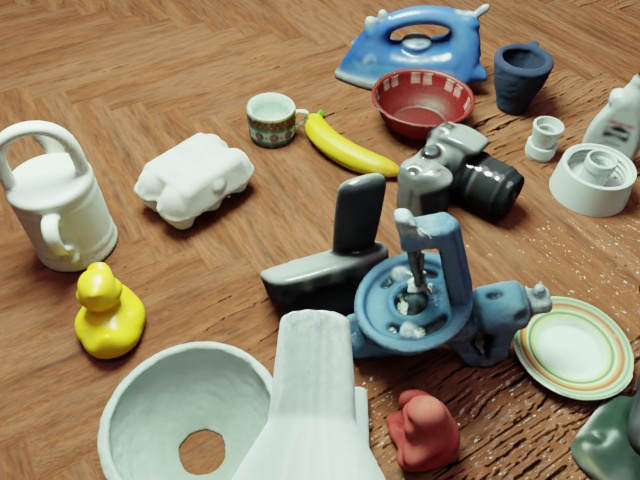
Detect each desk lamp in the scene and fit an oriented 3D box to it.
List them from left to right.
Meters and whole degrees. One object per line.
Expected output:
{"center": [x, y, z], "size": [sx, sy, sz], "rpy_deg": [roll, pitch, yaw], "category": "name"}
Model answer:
{"center": [-0.006, 0.169, 0.466], "size": [0.118, 0.214, 0.203], "rpy_deg": [1, 48, 1], "category": "desk lamp"}

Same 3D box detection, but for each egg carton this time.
{"center": [-0.169, -0.083, 0.786], "size": [0.107, 0.069, 0.150], "rpy_deg": [33, 56, 26], "category": "egg carton"}

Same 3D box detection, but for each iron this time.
{"center": [0.155, -0.331, 0.962], "size": [0.258, 0.141, 0.118], "rpy_deg": [2, 48, 1], "category": "iron"}

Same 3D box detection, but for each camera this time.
{"center": [0.195, -0.087, 0.772], "size": [0.136, 0.101, 0.143], "rpy_deg": [32, 56, 25], "category": "camera"}

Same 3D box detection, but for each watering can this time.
{"center": [-0.321, -0.064, 0.684], "size": [0.101, 0.194, 0.172], "rpy_deg": [-30, 55, -24], "category": "watering can"}

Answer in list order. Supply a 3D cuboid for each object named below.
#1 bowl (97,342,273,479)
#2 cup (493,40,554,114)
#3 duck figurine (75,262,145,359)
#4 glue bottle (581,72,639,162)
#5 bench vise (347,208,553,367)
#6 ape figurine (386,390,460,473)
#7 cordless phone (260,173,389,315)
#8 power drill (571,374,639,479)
{"center": [-0.116, 0.186, 0.543], "size": [0.167, 0.075, 0.167], "rpy_deg": [0, 48, 0], "category": "bowl"}
{"center": [0.326, -0.265, 0.936], "size": [0.091, 0.095, 0.118], "rpy_deg": [21, 51, 18], "category": "cup"}
{"center": [-0.240, 0.072, 0.635], "size": [0.077, 0.086, 0.104], "rpy_deg": [-12, 49, -11], "category": "duck figurine"}
{"center": [0.432, -0.181, 0.809], "size": [0.078, 0.173, 0.037], "rpy_deg": [19, 51, 16], "category": "glue bottle"}
{"center": [0.128, 0.040, 0.578], "size": [0.208, 0.220, 0.121], "rpy_deg": [-15, 50, -13], "category": "bench vise"}
{"center": [0.098, 0.175, 0.542], "size": [0.076, 0.092, 0.078], "rpy_deg": [19, 51, 16], "category": "ape figurine"}
{"center": [0.006, 0.002, 0.634], "size": [0.148, 0.185, 0.094], "rpy_deg": [-18, 51, -16], "category": "cordless phone"}
{"center": [0.298, 0.142, 0.496], "size": [0.075, 0.208, 0.230], "rpy_deg": [37, 57, 28], "category": "power drill"}
